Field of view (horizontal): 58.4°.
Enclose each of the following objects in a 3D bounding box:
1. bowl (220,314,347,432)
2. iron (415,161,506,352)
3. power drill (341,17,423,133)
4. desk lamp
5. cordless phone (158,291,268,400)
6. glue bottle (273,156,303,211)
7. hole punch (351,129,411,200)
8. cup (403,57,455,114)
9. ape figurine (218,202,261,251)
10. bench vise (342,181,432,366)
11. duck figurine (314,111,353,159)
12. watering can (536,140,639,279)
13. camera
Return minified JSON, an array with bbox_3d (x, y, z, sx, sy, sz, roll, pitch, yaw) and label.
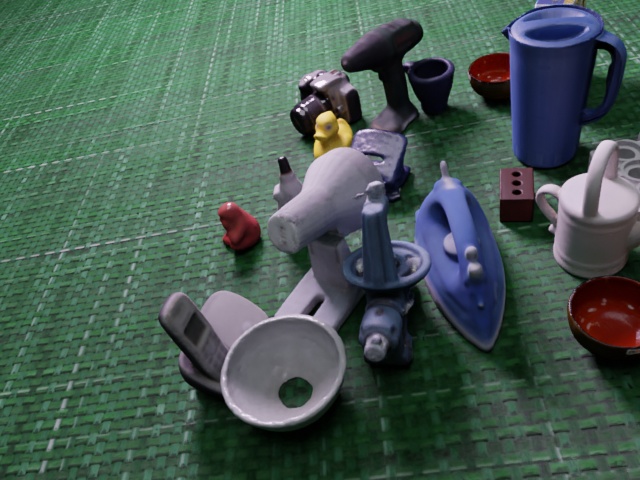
[{"bbox_3d":[-0.041,0.183,0.750,0.167,0.075,0.167,-8,44,9],"label":"bowl"},{"bbox_3d":[0.201,0.012,0.801,0.118,0.142,0.258,-12,44,5],"label":"iron"},{"bbox_3d":[0.128,-0.312,1.099,0.075,0.209,0.230,19,54,31],"label":"power drill"},{"bbox_3d":[0.007,0.003,0.816,0.117,0.214,0.203,17,53,30],"label":"desk lamp"},{"bbox_3d":[-0.143,0.113,0.771,0.094,0.185,0.147,1,46,17],"label":"cordless phone"},{"bbox_3d":[-0.042,-0.066,0.928,0.078,0.173,0.037,-8,44,9],"label":"glue bottle"},{"bbox_3d":[0.100,-0.134,1.013,0.108,0.091,0.101,12,51,27],"label":"hole punch"},{"bbox_3d":[0.215,-0.307,1.150,0.092,0.095,0.117,-39,48,-21],"label":"cup"},{"bbox_3d":[-0.146,-0.028,0.980,0.076,0.092,0.077,-9,44,8],"label":"ape figurine"},{"bbox_3d":[0.092,0.046,0.743,0.121,0.220,0.207,-14,44,3],"label":"bench vise"},{"bbox_3d":[0.021,-0.211,1.118,0.077,0.086,0.105,14,51,28],"label":"duck figurine"},{"bbox_3d":[0.381,-0.046,0.767,0.172,0.194,0.101,3,47,19],"label":"watering can"},{"bbox_3d":[-0.006,-0.291,1.195,0.137,0.101,0.142,-37,47,-19],"label":"camera"}]
